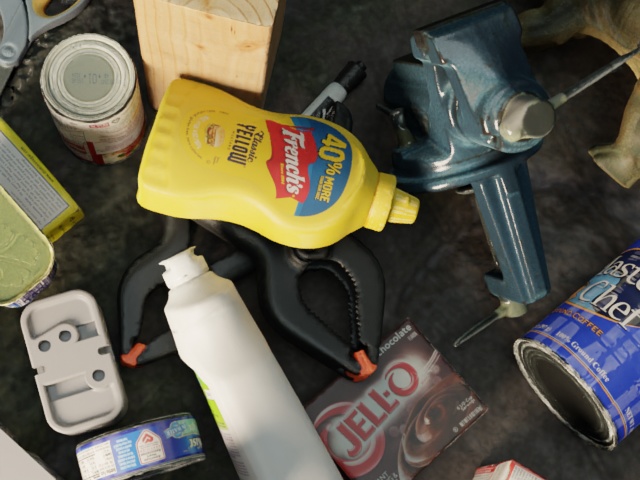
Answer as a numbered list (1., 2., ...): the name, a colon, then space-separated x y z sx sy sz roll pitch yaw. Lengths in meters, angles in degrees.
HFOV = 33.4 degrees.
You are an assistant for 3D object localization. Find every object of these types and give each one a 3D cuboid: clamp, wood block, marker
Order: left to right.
1. clamp: -0.087 0.026 0.796 0.120 0.039 0.171 23 77 1
2. wood block: -0.073 -0.157 0.751 0.090 0.206 0.091 14 76 -2
3. clamp: -0.005 0.001 0.782 0.164 0.036 0.210 -29 79 -19
4. marker: -0.005 -0.097 0.840 0.020 0.020 0.121 41 77 4

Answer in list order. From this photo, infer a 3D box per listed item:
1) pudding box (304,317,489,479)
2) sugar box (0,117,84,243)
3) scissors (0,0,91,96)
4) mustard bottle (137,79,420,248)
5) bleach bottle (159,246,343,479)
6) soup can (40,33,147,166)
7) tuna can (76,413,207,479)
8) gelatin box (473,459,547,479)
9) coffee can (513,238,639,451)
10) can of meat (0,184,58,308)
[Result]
1. pudding box: 0.051 0.127 0.784 0.113 0.039 0.090 -39 83 -13
2. sugar box: -0.269 0.003 0.778 0.176 0.048 0.093 -42 87 -10
3. scissors: -0.253 -0.161 0.832 0.096 0.016 0.201 36 76 5
4. mustard bottle: -0.024 -0.045 0.744 0.191 0.058 0.096 15 59 -4
5. bleach bottle: -0.041 0.122 0.726 0.068 0.103 0.251 -26 92 -18
6. soup can: -0.164 -0.101 0.783 0.068 0.102 0.068 1 77 -5
7. tuna can: -0.124 0.147 0.739 0.086 0.086 0.034 -15 78 -9
8. gelatin box: 0.149 0.187 0.755 0.073 0.089 0.030 30 72 1
9. coffee can: 0.228 0.070 0.783 0.140 0.103 0.103 -38 83 -12
10. can of meat: -0.223 -0.003 0.718 0.057 0.084 0.102 -41 91 -12
